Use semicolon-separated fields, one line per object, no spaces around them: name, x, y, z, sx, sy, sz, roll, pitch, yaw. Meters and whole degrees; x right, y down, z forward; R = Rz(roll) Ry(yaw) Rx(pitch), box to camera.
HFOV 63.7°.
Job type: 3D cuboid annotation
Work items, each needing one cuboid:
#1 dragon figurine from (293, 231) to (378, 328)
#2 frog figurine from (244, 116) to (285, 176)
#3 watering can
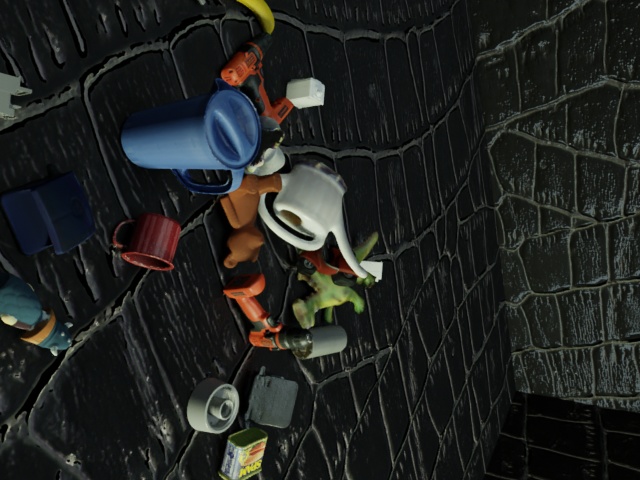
dragon figurine;0.037;0.078;1.427;0.121;0.419;0.239;-8;-43;40
frog figurine;-0.138;-0.212;1.186;0.123;0.137;0.159;22;1;1
watering can;0.004;-0.065;1.290;0.345;0.228;0.103;32;-27;-16
